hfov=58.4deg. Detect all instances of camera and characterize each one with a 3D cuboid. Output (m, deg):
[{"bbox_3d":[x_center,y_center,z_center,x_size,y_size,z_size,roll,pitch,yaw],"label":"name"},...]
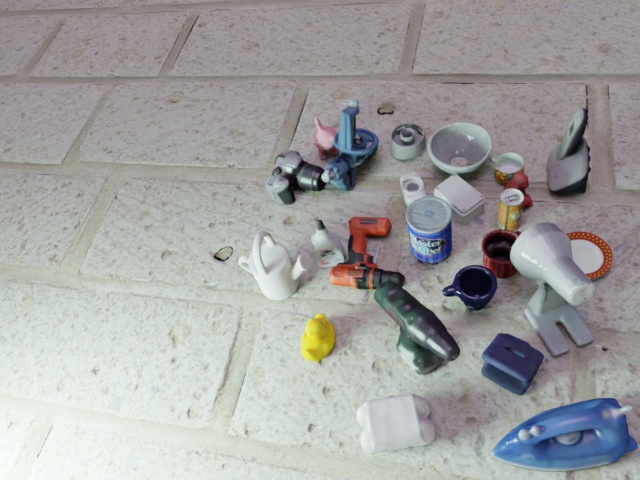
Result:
[{"bbox_3d":[-0.060,-0.172,1.548,0.136,0.101,0.143,19,62,24],"label":"camera"}]

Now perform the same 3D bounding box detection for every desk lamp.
[{"bbox_3d":[0.482,0.096,1.168,0.118,0.214,0.203,-22,54,-2],"label":"desk lamp"}]

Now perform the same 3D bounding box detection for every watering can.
[{"bbox_3d":[-0.109,0.052,1.347,0.172,0.194,0.101,-14,54,3],"label":"watering can"}]

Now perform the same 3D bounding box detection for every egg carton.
[{"bbox_3d":[0.150,0.367,1.147,0.150,0.069,0.107,-12,54,5],"label":"egg carton"}]

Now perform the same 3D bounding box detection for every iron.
[{"bbox_3d":[0.441,0.351,1.045,0.258,0.142,0.118,-14,54,3],"label":"iron"}]

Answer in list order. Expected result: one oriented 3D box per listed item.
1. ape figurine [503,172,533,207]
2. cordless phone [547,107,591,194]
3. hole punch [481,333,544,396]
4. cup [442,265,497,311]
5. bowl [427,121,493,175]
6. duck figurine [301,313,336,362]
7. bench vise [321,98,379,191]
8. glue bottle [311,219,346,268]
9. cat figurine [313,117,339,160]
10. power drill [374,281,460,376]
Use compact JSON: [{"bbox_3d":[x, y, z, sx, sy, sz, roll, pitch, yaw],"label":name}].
[{"bbox_3d":[0.485,-0.127,1.396,0.076,0.092,0.078,8,58,18],"label":"ape figurine"},{"bbox_3d":[0.603,-0.211,1.369,0.094,0.185,0.147,1,56,14],"label":"cordless phone"},{"bbox_3d":[0.389,0.241,1.165,0.108,0.091,0.101,26,65,27],"label":"hole punch"},{"bbox_3d":[0.328,0.119,1.261,0.117,0.095,0.091,-15,54,3],"label":"cup"},{"bbox_3d":[0.367,-0.227,1.504,0.167,0.075,0.167,-6,55,9],"label":"bowl"},{"bbox_3d":[-0.010,0.213,1.280,0.077,0.086,0.105,15,61,22],"label":"duck figurine"},{"bbox_3d":[0.081,-0.244,1.492,0.121,0.220,0.207,10,59,19],"label":"bench vise"},{"bbox_3d":[0.013,0.005,1.364,0.078,0.173,0.037,-14,54,4],"label":"glue bottle"},{"bbox_3d":[0.013,-0.292,1.604,0.067,0.118,0.127,-22,54,-2],"label":"cat figurine"},{"bbox_3d":[0.202,0.192,1.169,0.076,0.209,0.229,-36,56,-12],"label":"power drill"}]
